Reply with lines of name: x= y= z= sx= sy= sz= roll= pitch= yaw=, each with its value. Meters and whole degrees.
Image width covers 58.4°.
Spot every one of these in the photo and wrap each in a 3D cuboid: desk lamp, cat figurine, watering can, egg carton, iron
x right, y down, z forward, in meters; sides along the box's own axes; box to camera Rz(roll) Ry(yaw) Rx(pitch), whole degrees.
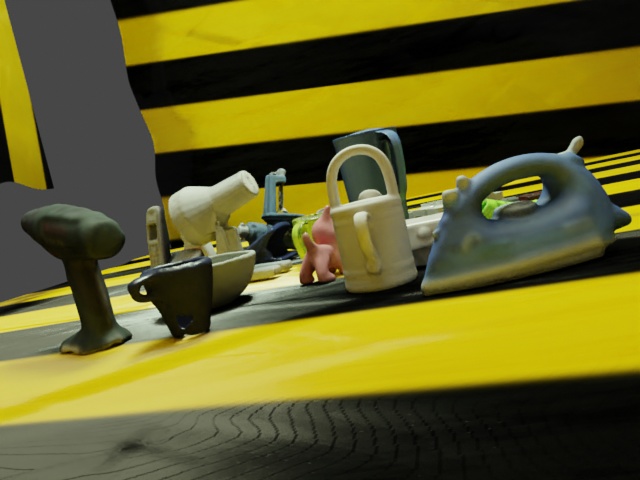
desk lamp: x=-0.181 y=-0.021 z=1.141 sx=0.202 sy=0.213 sz=0.118 roll=-11 pitch=6 yaw=19
cat figurine: x=0.009 y=0.003 z=0.952 sx=0.067 sy=0.118 sz=0.128 roll=-9 pitch=6 yaw=33
watering can: x=0.064 y=-0.034 z=0.791 sx=0.101 sy=0.194 sz=0.172 roll=-13 pitch=5 yaw=-10
egg carton: x=0.166 y=0.000 z=0.881 sx=0.150 sy=0.069 sz=0.107 roll=-11 pitch=5 yaw=14
iron: x=0.226 y=-0.033 z=0.681 sx=0.258 sy=0.141 sz=0.118 roll=-14 pitch=5 yaw=-14

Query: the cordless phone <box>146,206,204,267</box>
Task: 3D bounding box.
cordless phone: x=-0.297 y=0.020 z=1.140 sx=0.147 sy=0.185 sz=0.094 roll=-8 pitch=7 yaw=40

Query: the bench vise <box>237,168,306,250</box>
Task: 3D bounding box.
bench vise: x=-0.115 y=-0.067 z=1.453 sx=0.121 sy=0.220 sz=0.208 roll=-9 pitch=6 yaw=34

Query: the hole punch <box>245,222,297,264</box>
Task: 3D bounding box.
hole punch: x=-0.119 y=0.011 z=1.340 sx=0.101 sy=0.091 sz=0.109 roll=-11 pitch=6 yaw=21

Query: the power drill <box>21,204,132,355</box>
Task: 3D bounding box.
power drill: x=-0.339 y=0.048 z=0.797 sx=0.228 sy=0.208 sz=0.076 roll=-8 pitch=7 yaw=42

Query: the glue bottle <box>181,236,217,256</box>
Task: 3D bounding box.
glue bottle: x=-0.280 y=0.008 z=1.297 sx=0.078 sy=0.173 sz=0.037 roll=-12 pitch=5 yaw=8

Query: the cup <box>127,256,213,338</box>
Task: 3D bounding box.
cup: x=-0.181 y=0.078 z=0.722 sx=0.091 sy=0.095 sz=0.118 roll=-9 pitch=6 yaw=37

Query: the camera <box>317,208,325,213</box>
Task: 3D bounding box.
camera: x=0.040 y=-0.032 z=1.363 sx=0.143 sy=0.101 sz=0.137 roll=-12 pitch=5 yaw=3

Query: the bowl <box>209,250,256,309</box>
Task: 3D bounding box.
bowl: x=-0.177 y=0.070 z=0.920 sx=0.167 sy=0.075 sz=0.167 roll=-12 pitch=5 yaw=1
